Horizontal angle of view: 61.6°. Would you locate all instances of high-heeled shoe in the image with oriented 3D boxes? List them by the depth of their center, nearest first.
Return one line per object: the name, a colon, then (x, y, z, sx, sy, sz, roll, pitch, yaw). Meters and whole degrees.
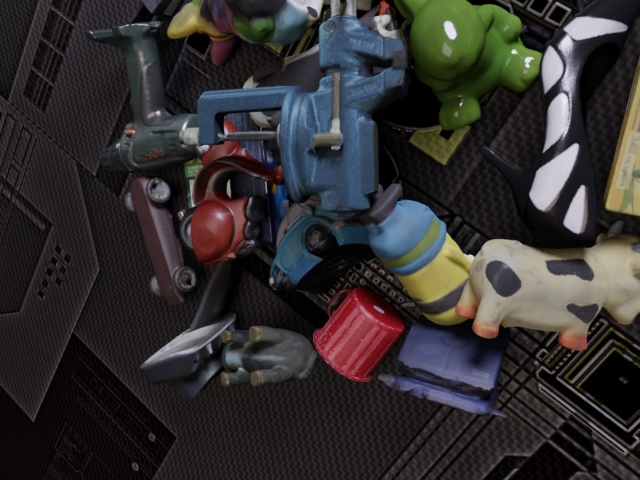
high-heeled shoe: (0.264, -0.118, 0.502, 0.145, 0.086, 0.248, 44, 101, 26)

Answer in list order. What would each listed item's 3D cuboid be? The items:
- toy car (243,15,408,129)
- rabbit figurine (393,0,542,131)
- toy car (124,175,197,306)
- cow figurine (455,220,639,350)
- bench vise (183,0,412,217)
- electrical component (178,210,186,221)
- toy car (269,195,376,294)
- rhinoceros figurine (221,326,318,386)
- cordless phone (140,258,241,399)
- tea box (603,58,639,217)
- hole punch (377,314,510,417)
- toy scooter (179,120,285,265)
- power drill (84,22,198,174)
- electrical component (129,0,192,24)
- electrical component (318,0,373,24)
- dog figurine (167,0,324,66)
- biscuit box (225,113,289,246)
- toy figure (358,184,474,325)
toy car: (0.003, -0.188, 0.617, 0.202, 0.056, 0.073, -17, 101, 22)
rabbit figurine: (0.140, -0.201, 0.527, 0.121, 0.170, 0.159, -21, 90, 27)
toy car: (-0.238, 0.000, 0.813, 0.089, 0.053, 0.202, -17, 91, 43)
cow figurine: (0.248, 0.040, 0.541, 0.195, 0.085, 0.127, 7, 107, -5)
bench vise: (-0.029, -0.134, 0.552, 0.241, 0.129, 0.223, 0, 105, 14)
electrical component: (-0.168, -0.010, 0.777, 0.063, 0.021, 0.094, -30, 86, 26)
toy car: (-0.001, -0.002, 0.678, 0.161, 0.109, 0.103, -42, 56, 37)
rhinoceros figurine: (-0.073, 0.150, 0.706, 0.190, 0.112, 0.073, -24, 70, 58)
cordless phone: (-0.160, 0.107, 0.739, 0.089, 0.146, 0.184, 26, 111, 11)
tea box: (0.318, -0.106, 0.496, 0.068, 0.098, 0.169, 13, 105, 25)
hole punch: (0.152, 0.136, 0.613, 0.142, 0.115, 0.092, 14, 96, 24)
toy scooter: (-0.101, -0.052, 0.659, 0.135, 0.075, 0.183, 11, 99, 24)
power drill: (-0.263, -0.195, 0.761, 0.232, 0.086, 0.207, 6, 109, 35)
electrical component: (-0.212, -0.328, 0.735, 0.119, 0.075, 0.048, -42, 79, 21)
electrical component: (0.027, -0.304, 0.641, 0.078, 0.045, 0.102, 1, 103, -2)
dog figurine: (-0.100, -0.272, 0.644, 0.219, 0.108, 0.191, -28, 53, 43)
biscuit box: (-0.083, -0.094, 0.718, 0.063, 0.059, 0.202, -1, 97, 26)
toy figure: (0.112, 0.019, 0.597, 0.180, 0.082, 0.089, 41, 100, -21)
